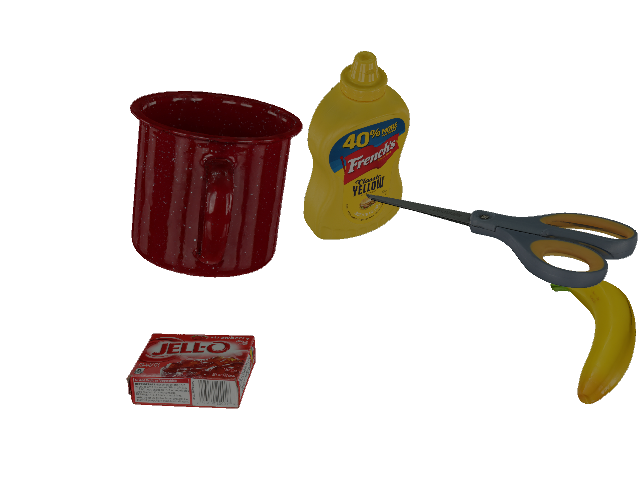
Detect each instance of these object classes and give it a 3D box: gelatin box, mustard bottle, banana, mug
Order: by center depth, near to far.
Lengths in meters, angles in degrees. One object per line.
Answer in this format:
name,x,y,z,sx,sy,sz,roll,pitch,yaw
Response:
mug,-0.059,-0.027,0.578,0.093,0.081,0.117,3,21,-13
gelatin box,-0.102,0.103,0.858,0.089,0.030,0.073,1,22,8
mustard bottle,0.035,-0.090,0.974,0.096,0.192,0.058,-18,49,-20
banana,0.269,0.087,1.024,0.070,0.037,0.197,-29,22,18

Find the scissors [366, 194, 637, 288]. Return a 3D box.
scissors,0.122,-0.002,0.763,0.202,0.016,0.096,6,30,13
